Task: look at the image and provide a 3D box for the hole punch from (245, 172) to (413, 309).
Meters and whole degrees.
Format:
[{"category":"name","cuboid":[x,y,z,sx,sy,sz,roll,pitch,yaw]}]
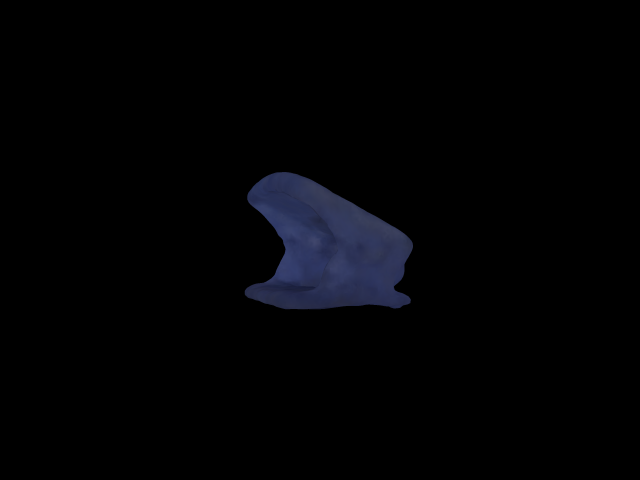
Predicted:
[{"category":"hole punch","cuboid":[0.004,0.001,0.400,0.101,0.091,0.108,0,0,-25]}]
